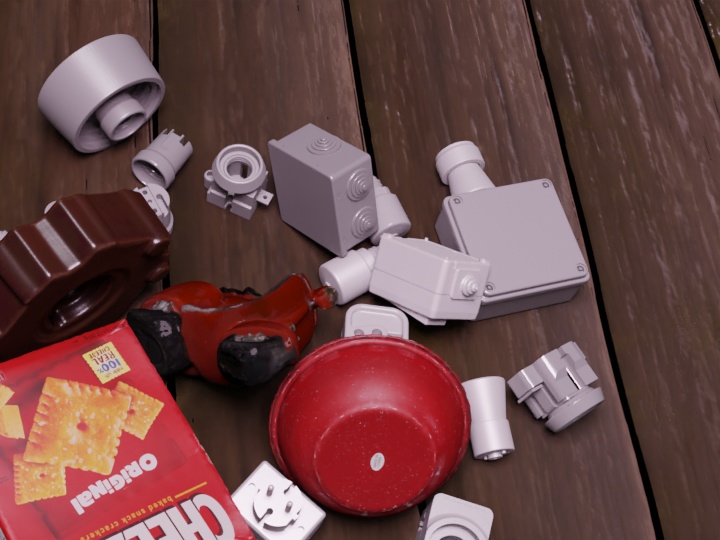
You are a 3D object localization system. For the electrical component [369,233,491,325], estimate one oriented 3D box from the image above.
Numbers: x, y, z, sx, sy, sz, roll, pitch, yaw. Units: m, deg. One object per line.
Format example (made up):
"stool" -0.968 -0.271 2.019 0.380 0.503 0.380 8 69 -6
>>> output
"electrical component" 0.063 0.011 0.926 0.062 0.061 0.096 4 14 -45

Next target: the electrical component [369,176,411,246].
"electrical component" 0.016 -0.059 0.992 0.040 0.040 0.078 -19 68 -18

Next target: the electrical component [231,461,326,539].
"electrical component" -0.065 0.184 0.833 0.066 0.076 0.047 39 63 10

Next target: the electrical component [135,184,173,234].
"electrical component" -0.185 -0.050 0.950 0.040 0.046 0.040 4 63 -8

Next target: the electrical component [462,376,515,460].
"electrical component" 0.108 0.128 0.913 0.044 0.044 0.065 -6 69 -13

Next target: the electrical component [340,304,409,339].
"electrical component" 0.009 0.084 0.901 0.054 0.059 0.095 7 49 -6

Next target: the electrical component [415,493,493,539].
"electrical component" 0.068 0.228 0.846 0.050 0.055 0.089 18 62 -1

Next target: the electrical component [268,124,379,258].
"electrical component" -0.030 -0.073 0.951 0.048 0.099 0.100 -33 46 -28

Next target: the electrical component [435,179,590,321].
"electrical component" 0.138 -0.019 0.985 0.109 0.056 0.108 -11 66 -15

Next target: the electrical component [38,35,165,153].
"electrical component" -0.225 -0.151 0.963 0.108 0.108 0.060 -35 80 -24

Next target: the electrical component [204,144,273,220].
"electrical component" -0.110 -0.082 0.974 0.066 0.055 0.048 24 62 3

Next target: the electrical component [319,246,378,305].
"electrical component" 0.000 0.000 0.960 0.078 0.040 0.040 -28 71 -22

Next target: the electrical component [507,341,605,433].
"electrical component" 0.173 0.103 0.926 0.078 0.058 0.057 -21 70 -38

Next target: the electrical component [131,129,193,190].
"electrical component" -0.180 -0.101 0.982 0.040 0.040 0.046 29 56 6

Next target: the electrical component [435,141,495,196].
"electrical component" 0.100 -0.088 1.020 0.045 0.045 0.055 -14 66 -16

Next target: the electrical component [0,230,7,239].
"electrical component" -0.286 -0.018 0.919 0.078 0.040 0.040 9 62 -5
